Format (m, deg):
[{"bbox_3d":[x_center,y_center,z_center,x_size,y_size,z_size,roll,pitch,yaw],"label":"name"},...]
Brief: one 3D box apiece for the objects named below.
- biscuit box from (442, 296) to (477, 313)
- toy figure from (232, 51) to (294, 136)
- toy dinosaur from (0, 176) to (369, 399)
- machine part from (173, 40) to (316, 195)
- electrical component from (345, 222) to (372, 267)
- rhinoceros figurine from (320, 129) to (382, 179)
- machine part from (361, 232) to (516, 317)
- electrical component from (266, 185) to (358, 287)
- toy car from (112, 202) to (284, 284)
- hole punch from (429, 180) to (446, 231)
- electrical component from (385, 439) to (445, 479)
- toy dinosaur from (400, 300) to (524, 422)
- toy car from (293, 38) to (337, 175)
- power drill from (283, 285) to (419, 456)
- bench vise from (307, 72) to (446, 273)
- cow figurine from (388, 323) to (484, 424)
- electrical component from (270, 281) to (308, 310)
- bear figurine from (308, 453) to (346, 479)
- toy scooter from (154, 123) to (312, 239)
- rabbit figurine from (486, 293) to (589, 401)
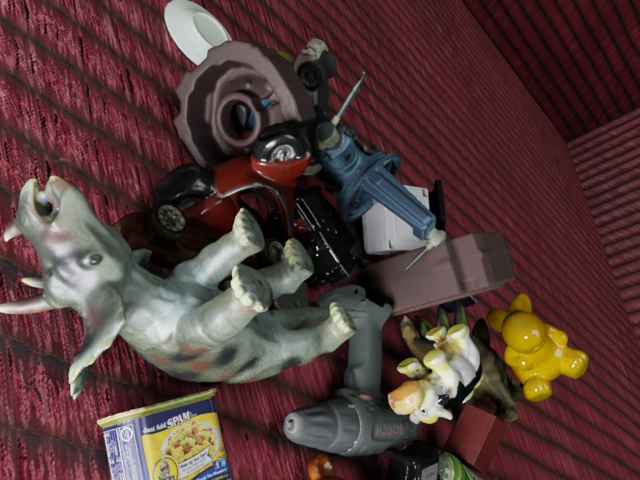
[{"bbox_3d":[0.213,0.051,1.002,0.202,0.063,0.059,43,37,-26],"label":"biscuit box"},{"bbox_3d":[-0.087,-0.210,0.766,0.082,0.089,0.180,56,31,-18],"label":"toy figure"},{"bbox_3d":[-0.093,0.081,0.511,0.404,0.192,0.131,40,24,-54],"label":"toy dinosaur"},{"bbox_3d":[-0.091,-0.146,0.649,0.179,0.179,0.056,60,31,-3],"label":"machine part"},{"bbox_3d":[0.047,0.007,0.850,0.094,0.021,0.063,29,46,-39],"label":"electrical component"},{"bbox_3d":[0.079,-0.109,0.929,0.190,0.073,0.112,29,44,-39],"label":"rhinoceros figurine"},{"bbox_3d":[0.184,0.056,0.833,0.201,0.201,0.087,-1,72,-54],"label":"machine part"},{"bbox_3d":[-0.002,-0.002,0.742,0.134,0.058,0.115,56,23,-6],"label":"electrical component"},{"bbox_3d":[-0.120,0.018,0.561,0.202,0.089,0.053,22,48,-45],"label":"toy car"},{"bbox_3d":[0.198,-0.042,1.045,0.115,0.092,0.142,71,15,-50],"label":"hole punch"},{"bbox_3d":[0.109,0.310,0.651,0.074,0.048,0.119,12,83,-47],"label":"electrical component"},{"bbox_3d":[0.263,0.219,0.916,0.470,0.105,0.199,40,36,-37],"label":"toy dinosaur"},{"bbox_3d":[-0.011,-0.195,0.803,0.073,0.056,0.201,-57,153,-54],"label":"toy car"},{"bbox_3d":[0.042,0.164,0.680,0.232,0.086,0.207,31,40,-40],"label":"power drill"},{"bbox_3d":[0.072,-0.078,0.726,0.241,0.129,0.223,42,-10,17],"label":"bench vise"},{"bbox_3d":[0.153,0.187,0.693,0.167,0.068,0.098,-36,99,-42],"label":"cow figurine"},{"bbox_3d":[-0.042,0.069,0.667,0.078,0.045,0.102,30,45,-37],"label":"electrical component"},{"bbox_3d":[0.062,0.319,0.556,0.195,0.132,0.120,61,29,-12],"label":"bear figurine"},{"bbox_3d":[-0.082,-0.039,0.602,0.075,0.184,0.135,-108,172,-50],"label":"toy scooter"},{"bbox_3d":[0.360,0.166,0.913,0.173,0.122,0.162,41,23,-45],"label":"rabbit figurine"}]
